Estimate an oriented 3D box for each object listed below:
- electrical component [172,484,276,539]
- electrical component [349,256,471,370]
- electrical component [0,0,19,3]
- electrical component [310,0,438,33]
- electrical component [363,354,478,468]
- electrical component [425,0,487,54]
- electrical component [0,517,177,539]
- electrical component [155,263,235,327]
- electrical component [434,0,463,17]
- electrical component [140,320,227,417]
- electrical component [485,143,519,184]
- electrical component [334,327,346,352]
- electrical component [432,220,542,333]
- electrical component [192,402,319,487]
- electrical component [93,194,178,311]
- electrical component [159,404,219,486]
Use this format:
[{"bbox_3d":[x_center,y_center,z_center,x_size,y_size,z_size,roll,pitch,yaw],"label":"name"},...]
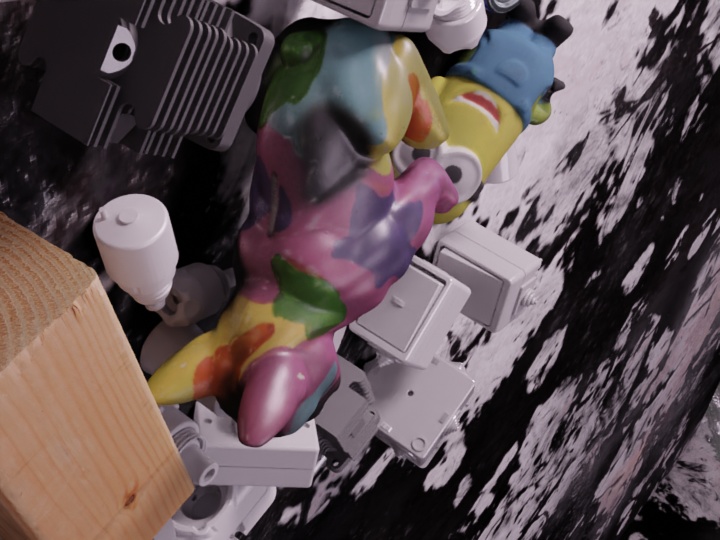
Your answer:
[{"bbox_3d":[-0.111,0.171,0.779,0.095,0.054,0.059,-50,153,-18],"label":"electrical component"},{"bbox_3d":[0.037,0.038,0.893,0.096,0.062,0.061,-59,155,1],"label":"electrical component"},{"bbox_3d":[-0.149,-0.134,0.388,0.077,0.044,0.079,-26,140,-49],"label":"electrical component"},{"bbox_3d":[0.005,-0.166,0.570,0.061,0.096,0.061,-16,130,-55],"label":"electrical component"},{"bbox_3d":[0.045,0.113,0.950,0.099,0.100,0.048,-54,167,-11],"label":"electrical component"},{"bbox_3d":[0.062,-0.179,0.723,0.043,0.043,0.062,-51,152,-16],"label":"electrical component"},{"bbox_3d":[-0.173,0.174,0.668,0.109,0.056,0.108,-42,150,-32],"label":"electrical component"},{"bbox_3d":[-0.096,0.012,0.656,0.061,0.035,0.035,-25,139,-53],"label":"electrical component"},{"bbox_3d":[0.040,-0.191,0.665,0.055,0.047,0.055,-42,150,-32],"label":"electrical component"},{"bbox_3d":[-0.099,0.061,0.668,0.044,0.065,0.044,-43,151,-31],"label":"electrical component"},{"bbox_3d":[0.112,-0.110,0.894,0.044,0.044,0.065,-41,145,-33],"label":"electrical component"},{"bbox_3d":[-0.052,0.052,0.769,0.077,0.043,0.079,-58,155,-1],"label":"electrical component"},{"bbox_3d":[0.113,0.010,0.960,0.061,0.096,0.061,-31,144,-44],"label":"electrical component"},{"bbox_3d":[-0.071,0.106,0.740,0.083,0.047,0.075,4,123,-13],"label":"electrical component"},{"bbox_3d":[-0.119,-0.006,0.587,0.040,0.040,0.078,-44,151,-28],"label":"electrical component"},{"bbox_3d":[-0.119,0.115,0.694,0.048,0.062,0.048,-43,151,-31],"label":"electrical component"}]
